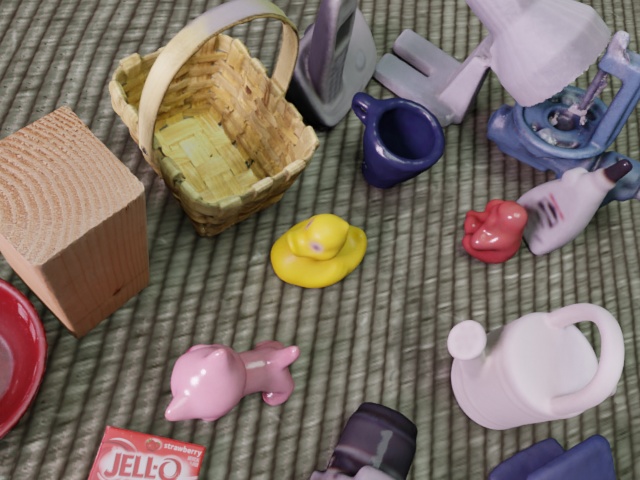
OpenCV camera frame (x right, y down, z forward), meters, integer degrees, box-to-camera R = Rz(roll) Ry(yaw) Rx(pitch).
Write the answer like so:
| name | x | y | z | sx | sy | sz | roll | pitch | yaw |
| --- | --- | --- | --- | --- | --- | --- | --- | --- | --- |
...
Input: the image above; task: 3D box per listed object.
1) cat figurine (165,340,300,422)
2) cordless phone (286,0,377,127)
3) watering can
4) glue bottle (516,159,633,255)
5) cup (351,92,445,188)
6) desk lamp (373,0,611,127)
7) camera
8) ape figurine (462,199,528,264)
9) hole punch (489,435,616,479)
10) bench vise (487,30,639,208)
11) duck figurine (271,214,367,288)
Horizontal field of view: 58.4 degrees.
| name | x | y | z | sx | sy | sz | roll | pitch | yaw |
| --- | --- | --- | --- | --- | --- | --- | --- | --- | --- |
| cat figurine | -0.077 | 0.119 | 0.505 | 0.128 | 0.117 | 0.067 | -12 | 71 | -20 |
| cordless phone | 0.027 | -0.231 | 0.646 | 0.094 | 0.185 | 0.148 | 31 | 63 | -1 |
| watering can | 0.205 | 0.121 | 0.543 | 0.173 | 0.194 | 0.101 | -5 | 69 | -18 |
| glue bottle | 0.287 | -0.046 | 0.650 | 0.037 | 0.173 | 0.078 | -19 | 74 | -22 |
| cup | 0.073 | -0.109 | 0.659 | 0.118 | 0.095 | 0.092 | 40 | 63 | 3 |
| desk lamp | 0.195 | -0.228 | 0.678 | 0.203 | 0.213 | 0.118 | 34 | 63 | 0 |
| camera | 0.054 | 0.225 | 0.507 | 0.143 | 0.100 | 0.137 | 30 | 63 | -2 |
| ape figurine | 0.206 | -0.016 | 0.659 | 0.078 | 0.092 | 0.076 | -30 | 78 | -25 |
| hole punch | 0.241 | 0.251 | 0.556 | 0.109 | 0.091 | 0.101 | -19 | 74 | -22 |
| bench vise | 0.331 | -0.137 | 0.675 | 0.207 | 0.219 | 0.121 | 23 | 63 | -6 |
| duck figurine | 0.005 | 0.002 | 0.597 | 0.105 | 0.086 | 0.077 | -11 | 71 | -20 |
